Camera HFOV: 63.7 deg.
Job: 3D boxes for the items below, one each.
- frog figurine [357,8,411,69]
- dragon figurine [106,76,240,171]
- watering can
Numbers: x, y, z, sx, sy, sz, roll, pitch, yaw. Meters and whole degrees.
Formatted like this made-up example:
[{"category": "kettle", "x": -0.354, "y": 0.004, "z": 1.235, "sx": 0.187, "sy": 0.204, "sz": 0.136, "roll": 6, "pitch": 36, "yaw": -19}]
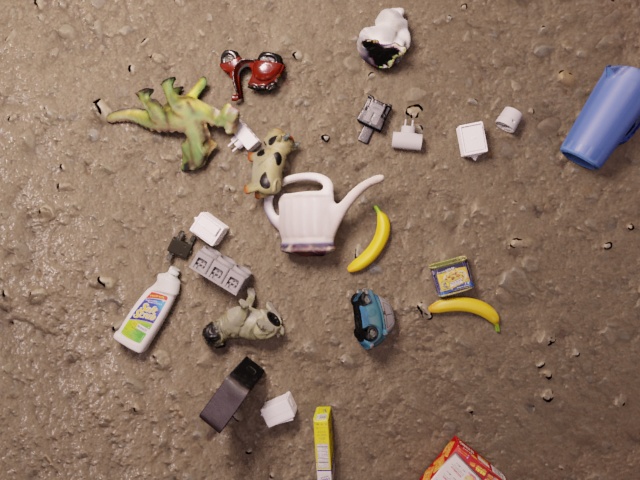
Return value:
[{"category": "frog figurine", "x": 0.171, "y": -0.537, "z": 1.361, "sx": 0.137, "sy": 0.163, "sz": 0.120, "roll": 2, "pitch": -33, "yaw": 14}, {"category": "dragon figurine", "x": -0.393, "y": -0.305, "z": 1.416, "sx": 0.408, "sy": 0.242, "sz": 0.123, "roll": -17, "pitch": 5, "yaw": 23}, {"category": "watering can", "x": 0.004, "y": -0.068, "z": 1.355, "sx": 0.347, "sy": 0.224, "sz": 0.104, "roll": -1, "pitch": 0, "yaw": 25}]
